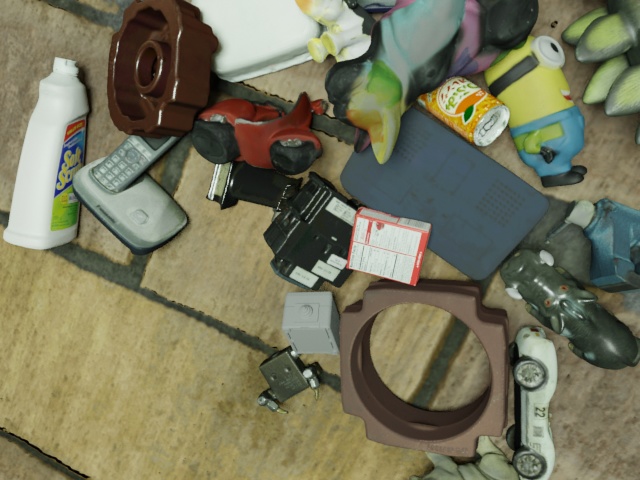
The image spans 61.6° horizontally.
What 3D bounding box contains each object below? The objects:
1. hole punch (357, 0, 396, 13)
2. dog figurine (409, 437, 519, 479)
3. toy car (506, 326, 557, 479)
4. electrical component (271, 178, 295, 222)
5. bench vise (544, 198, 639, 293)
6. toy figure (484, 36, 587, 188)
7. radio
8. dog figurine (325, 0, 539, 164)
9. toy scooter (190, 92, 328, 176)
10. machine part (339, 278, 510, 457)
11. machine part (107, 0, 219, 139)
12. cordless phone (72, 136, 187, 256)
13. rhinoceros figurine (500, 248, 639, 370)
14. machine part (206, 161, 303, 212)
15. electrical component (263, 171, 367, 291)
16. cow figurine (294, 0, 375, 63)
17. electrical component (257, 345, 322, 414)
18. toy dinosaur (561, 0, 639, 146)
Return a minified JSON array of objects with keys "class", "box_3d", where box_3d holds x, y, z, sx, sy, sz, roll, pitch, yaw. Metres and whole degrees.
[{"class":"hole punch","box_3d":[0.085,-0.337,0.636,0.142,0.092,0.116,1,64,13]},{"class":"dog figurine","box_3d":[0.180,0.329,0.649,0.172,0.190,0.121,-2,98,9]},{"class":"toy car","box_3d":[0.266,0.210,0.675,0.056,0.073,0.201,-1,97,12]},{"class":"electrical component","box_3d":[-0.034,-0.032,0.725,0.063,0.021,0.094,25,102,7]},{"class":"bench vise","box_3d":[0.398,-0.043,0.599,0.224,0.128,0.240,20,81,17]},{"class":"toy figure","box_3d":[0.253,-0.149,0.625,0.089,0.082,0.180,-16,97,10]},{"class":"radio","box_3d":[0.145,-0.063,0.662,0.230,0.073,0.131,35,103,6]},{"class":"dog figurine","box_3d":[0.111,-0.181,0.570,0.191,0.109,0.219,16,104,-24]},{"class":"toy scooter","box_3d":[-0.064,-0.144,0.678,0.184,0.135,0.075,16,140,26]},{"class":"machine part","box_3d":[0.130,0.151,0.670,0.202,0.087,0.200,1,98,21]},{"class":"machine part","box_3d":[-0.198,-0.208,0.660,0.180,0.056,0.179,-2,87,41]},{"class":"cordless phone","box_3d":[-0.223,-0.083,0.733,0.146,0.088,0.184,44,84,3]},{"class":"rhinoceros figurine","box_3d":[0.291,0.083,0.635,0.190,0.112,0.073,41,105,-6]},{"class":"machine part","box_3d":[-0.091,-0.072,0.713,0.139,0.039,0.084,15,90,26]},{"class":"electrical component","box_3d":[-0.001,-0.002,0.677,0.114,0.058,0.134,32,102,-31]},{"class":"cow figurine","box_3d":[0.038,-0.240,0.630,0.098,0.068,0.167,-37,121,-14]},{"class":"electrical component","box_3d":[-0.043,0.193,0.746,0.102,0.045,0.078,-26,94,13]},{"class":"toy dinosaur","box_3d":[0.365,-0.205,0.544,0.199,0.105,0.471,-17,72,23]}]
